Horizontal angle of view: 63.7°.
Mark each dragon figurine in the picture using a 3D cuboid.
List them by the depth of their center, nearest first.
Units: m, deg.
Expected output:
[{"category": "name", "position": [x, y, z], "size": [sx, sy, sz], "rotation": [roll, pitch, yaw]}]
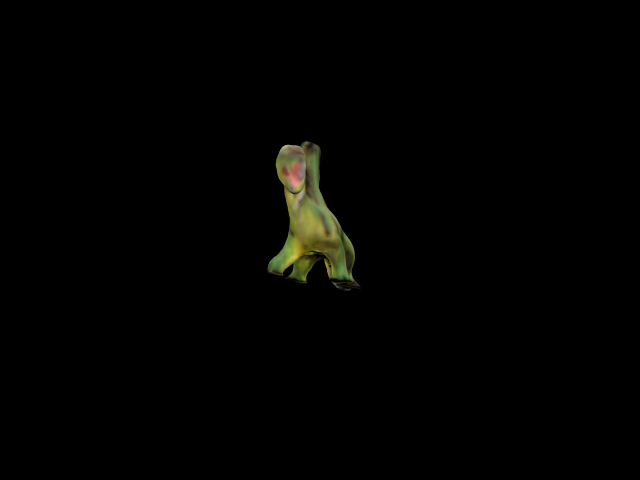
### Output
[{"category": "dragon figurine", "position": [0.003, -0.043, 0.850], "size": [0.122, 0.245, 0.407], "rotation": [-2, -10, 11]}]
